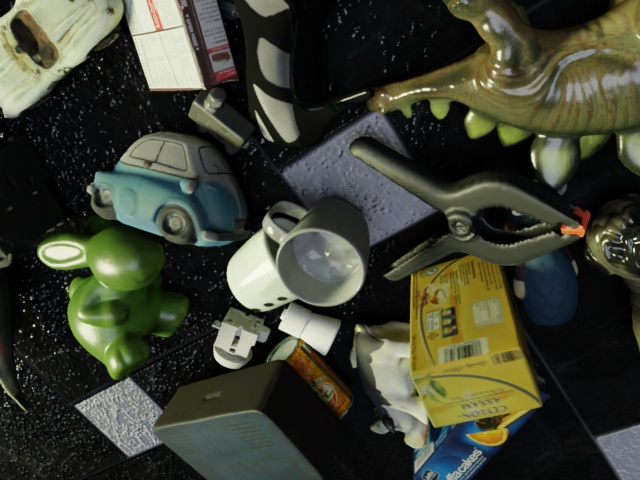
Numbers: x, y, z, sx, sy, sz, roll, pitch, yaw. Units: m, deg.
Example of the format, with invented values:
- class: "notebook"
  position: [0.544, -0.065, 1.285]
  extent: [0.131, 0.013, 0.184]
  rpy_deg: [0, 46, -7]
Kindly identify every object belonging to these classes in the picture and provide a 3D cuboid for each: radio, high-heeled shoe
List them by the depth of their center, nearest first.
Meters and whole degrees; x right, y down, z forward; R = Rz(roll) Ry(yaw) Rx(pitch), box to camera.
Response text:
- class: "high-heeled shoe"
  position: [-0.053, -0.179, 0.433]
  extent: [0.145, 0.086, 0.248]
  rpy_deg: [-2, 134, 43]
- class: "radio"
  position: [-0.090, 0.231, 0.654]
  extent: [0.230, 0.073, 0.131]
  rpy_deg: [-24, 114, 41]

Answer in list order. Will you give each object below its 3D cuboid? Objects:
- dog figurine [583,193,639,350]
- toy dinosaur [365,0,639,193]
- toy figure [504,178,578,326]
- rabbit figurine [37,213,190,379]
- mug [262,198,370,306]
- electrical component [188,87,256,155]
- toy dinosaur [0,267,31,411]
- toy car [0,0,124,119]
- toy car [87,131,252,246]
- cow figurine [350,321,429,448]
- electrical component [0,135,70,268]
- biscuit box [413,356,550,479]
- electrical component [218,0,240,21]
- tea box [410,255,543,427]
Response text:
- class: "dog figurine"
  position: [0.321, 0.061, 0.519]
  extent: [0.191, 0.121, 0.172]
  rpy_deg: [30, 117, 10]
- class: "toy dinosaur"
  position: [0.258, -0.145, 0.409]
  extent: [0.472, 0.105, 0.198]
  rpy_deg: [-9, 124, 25]
- class: "toy figure"
  position: [0.212, 0.010, 0.522]
  extent: [0.058, 0.064, 0.154]
  rpy_deg: [7, 122, 50]
- class: "rabbit figurine"
  position: [-0.214, 0.037, 0.584]
  extent: [0.159, 0.121, 0.170]
  rpy_deg: [42, 135, 12]
- class: "mug"
  position: [-0.001, -0.002, 0.527]
  extent: [0.109, 0.107, 0.080]
  rpy_deg: [28, 118, 0]
- class: "electrical component"
  position: [-0.090, -0.110, 0.503]
  extent: [0.063, 0.021, 0.094]
  rpy_deg: [38, 162, -11]
- class: "toy dinosaur"
  position: [-0.448, 0.033, 0.629]
  extent: [0.192, 0.131, 0.404]
  rpy_deg: [-33, 114, 25]
- class: "toy car"
  position: [-0.260, -0.182, 0.497]
  extent: [0.202, 0.056, 0.073]
  rpy_deg: [-24, 112, 29]
- class: "toy car"
  position: [-0.141, -0.056, 0.536]
  extent: [0.162, 0.109, 0.102]
  rpy_deg: [18, 97, 16]
- class: "cow figurine"
  position: [0.085, 0.172, 0.626]
  extent: [0.098, 0.068, 0.167]
  rpy_deg: [2, 115, 16]
- class: "electrical component"
  position: [-0.340, -0.050, 0.558]
  extent: [0.058, 0.115, 0.134]
  rpy_deg: [-15, 116, 16]
- class: "biscuit box"
  position: [0.182, 0.216, 0.636]
  extent: [0.063, 0.059, 0.202]
  rpy_deg: [25, 120, -3]
- class: "electrical component"
  position: [-0.064, -0.235, 0.447]
  extent: [0.102, 0.045, 0.078]
  rpy_deg: [-37, 108, 25]
- class: "tea box"
  position: [0.141, 0.085, 0.511]
  extent: [0.098, 0.170, 0.068]
  rpy_deg: [-18, 112, 20]
